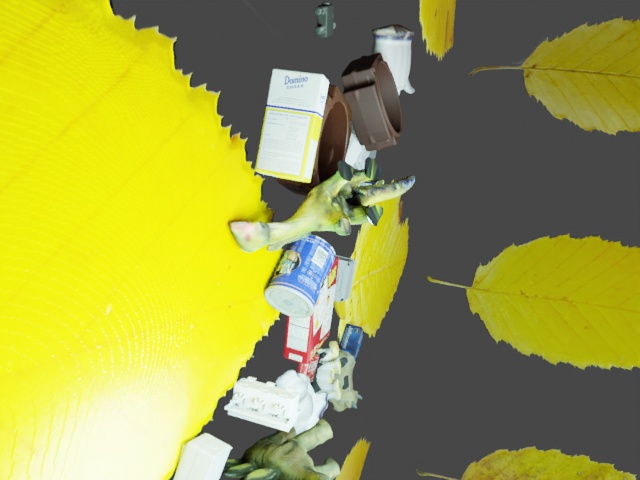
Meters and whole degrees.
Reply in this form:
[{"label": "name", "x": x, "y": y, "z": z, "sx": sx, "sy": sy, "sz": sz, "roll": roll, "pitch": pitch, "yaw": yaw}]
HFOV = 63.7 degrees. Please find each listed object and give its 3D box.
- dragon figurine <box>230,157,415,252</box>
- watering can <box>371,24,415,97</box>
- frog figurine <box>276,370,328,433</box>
[{"label": "dragon figurine", "x": 0.003, "y": -0.048, "z": 0.951, "sx": 0.240, "sy": 0.123, "sz": 0.413, "roll": -24, "pitch": -5, "yaw": 35}, {"label": "watering can", "x": 0.211, "y": -0.491, "z": 1.454, "sx": 0.104, "sy": 0.220, "sz": 0.353, "roll": 14, "pitch": 26, "yaw": 23}, {"label": "frog figurine", "x": -0.065, "y": 0.382, "z": 1.222, "sx": 0.157, "sy": 0.140, "sz": 0.122, "roll": 45, "pitch": -30, "yaw": -26}]
